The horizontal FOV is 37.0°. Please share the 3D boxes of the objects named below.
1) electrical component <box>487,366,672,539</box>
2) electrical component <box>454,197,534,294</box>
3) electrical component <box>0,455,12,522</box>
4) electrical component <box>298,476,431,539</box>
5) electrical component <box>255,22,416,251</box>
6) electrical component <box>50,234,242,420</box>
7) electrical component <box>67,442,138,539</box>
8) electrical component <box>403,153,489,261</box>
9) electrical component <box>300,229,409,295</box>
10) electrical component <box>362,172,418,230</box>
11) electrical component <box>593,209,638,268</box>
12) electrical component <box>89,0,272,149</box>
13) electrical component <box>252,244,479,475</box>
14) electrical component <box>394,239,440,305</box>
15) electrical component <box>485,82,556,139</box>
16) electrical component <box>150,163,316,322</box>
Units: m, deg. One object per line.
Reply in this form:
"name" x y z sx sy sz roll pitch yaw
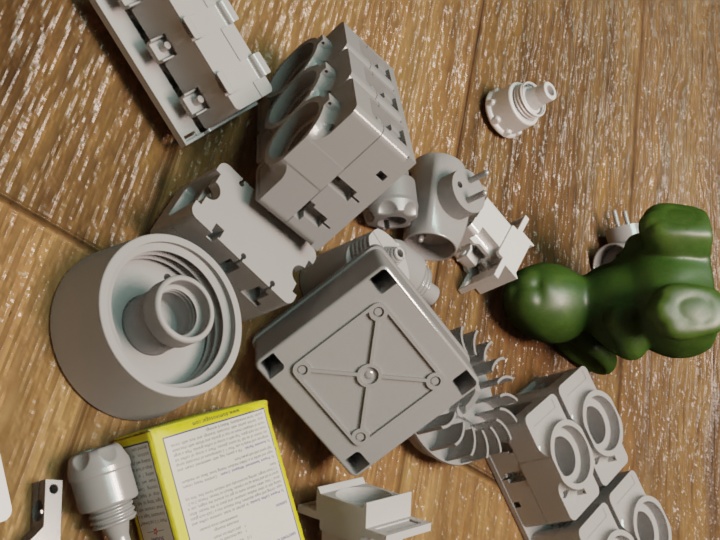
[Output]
"electrical component" 0.181 0.184 0.871 0.105 0.060 0.186 -29 95 -47
"electrical component" 0.104 -0.023 0.894 0.063 0.042 0.081 49 46 -16
"electrical component" -0.233 0.059 0.514 0.089 0.062 0.150 -7 79 -46
"electrical component" 0.001 0.172 0.694 0.042 0.081 0.063 -1 95 -45
"electrical component" -0.023 -0.097 0.723 0.062 0.089 0.150 39 22 -25
"electrical component" -0.120 0.030 0.638 0.108 0.060 0.108 19 61 -39
"electrical component" -0.140 0.129 0.597 0.035 0.035 0.061 -14 86 -47
"electrical component" 0.071 -0.056 0.848 0.043 0.079 0.077 29 55 -32
"electrical component" 0.000 0.000 0.754 0.043 0.081 0.043 19 61 -39
"electrical component" 0.021 -0.065 0.829 0.043 0.043 0.062 12 64 -41
"electrical component" 0.261 -0.021 1.047 0.077 0.044 0.079 0 74 -45
"electrical component" -0.117 -0.153 0.715 0.079 0.063 0.121 -41 103 -46
"electrical component" 0.003 0.059 0.709 0.108 0.109 0.056 51 6 -17
"electrical component" 0.034 0.006 0.812 0.062 0.043 0.043 34 52 -32
"electrical component" 0.148 -0.151 0.976 0.048 0.062 0.048 20 61 -39
"electrical component" -0.084 -0.015 0.696 0.089 0.056 0.050 45 47 -22
